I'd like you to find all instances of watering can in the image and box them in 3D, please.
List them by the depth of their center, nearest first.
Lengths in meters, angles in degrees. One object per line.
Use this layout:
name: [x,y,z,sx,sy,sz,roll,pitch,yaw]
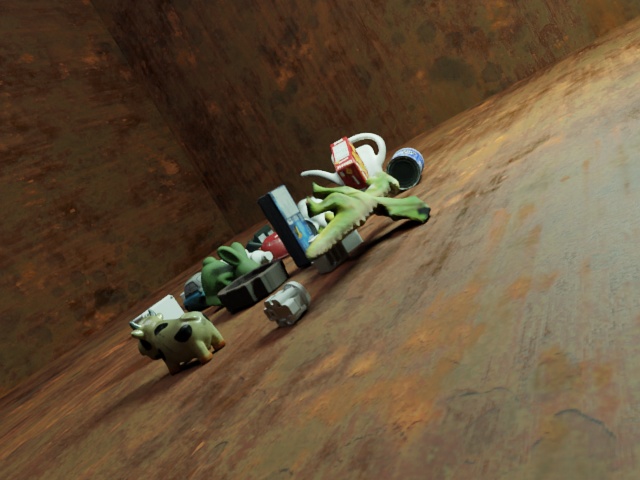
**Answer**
watering can: [0.104,-0.247,1.912,0.344,0.226,0.104,-29,-12,23]

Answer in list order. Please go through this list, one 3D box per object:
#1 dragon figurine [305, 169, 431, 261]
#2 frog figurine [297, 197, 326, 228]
dragon figurine: [0.103,-0.058,1.050,0.242,0.120,0.418,-7,25,7]
frog figurine: [0.005,-0.083,1.645,0.159,0.120,0.141,-21,42,10]
